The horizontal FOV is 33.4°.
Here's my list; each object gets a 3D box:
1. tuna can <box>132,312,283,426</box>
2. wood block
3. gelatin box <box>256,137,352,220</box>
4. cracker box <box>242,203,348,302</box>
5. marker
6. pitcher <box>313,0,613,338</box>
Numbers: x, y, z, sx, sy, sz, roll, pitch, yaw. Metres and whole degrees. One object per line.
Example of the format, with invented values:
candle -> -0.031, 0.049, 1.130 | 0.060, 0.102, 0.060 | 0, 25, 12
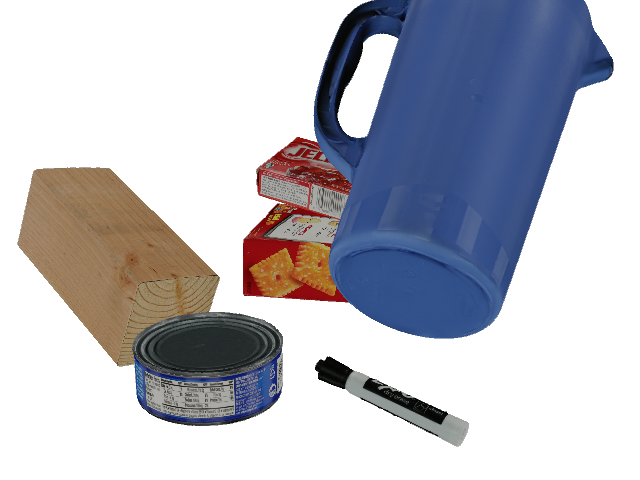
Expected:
tuna can -> -0.064, 0.073, 0.612 | 0.086, 0.034, 0.086 | 0, 19, 0
wood block -> -0.197, 0.018, 1.017 | 0.090, 0.091, 0.206 | -5, 34, -43
gelatin box -> 0.001, -0.054, 0.898 | 0.089, 0.030, 0.073 | 18, 33, 21
cracker box -> 0.038, 0.016, 1.142 | 0.214, 0.072, 0.164 | 4, 15, 9
marker -> 0.049, 0.115, 0.772 | 0.121, 0.020, 0.020 | 23, 9, 23
pitcher -> 0.080, -0.065, 0.697 | 0.149, 0.242, 0.145 | -17, -49, 45
